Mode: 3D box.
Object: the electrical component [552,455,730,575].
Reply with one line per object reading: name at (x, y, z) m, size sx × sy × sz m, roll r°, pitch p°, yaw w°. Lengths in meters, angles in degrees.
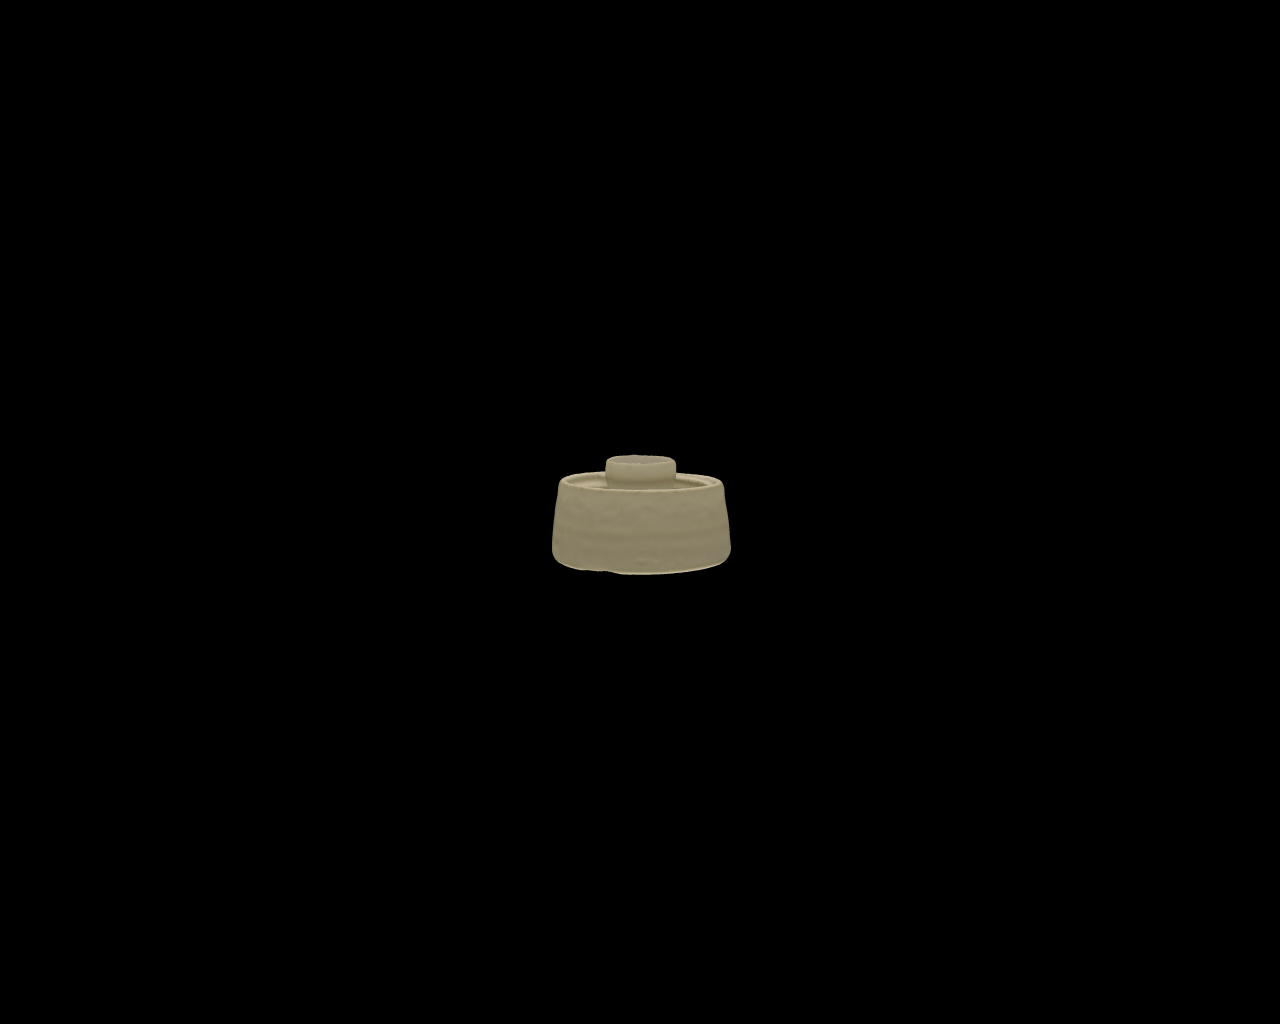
electrical component at (0.001, -0.003, 0.650) m, size 0.108 × 0.060 × 0.108 m, roll 0°, pitch 9°, yaw 0°
